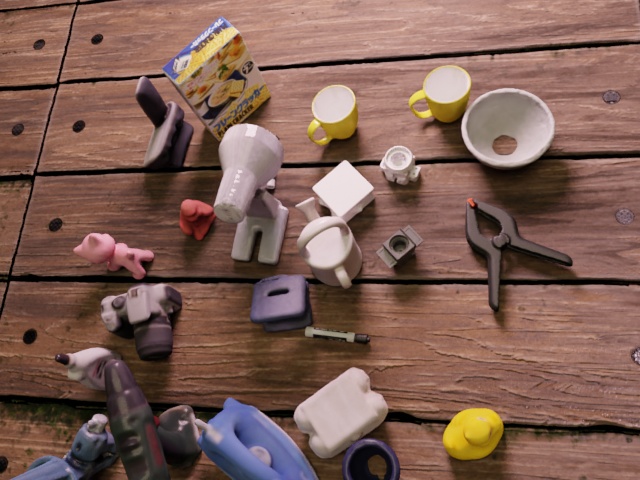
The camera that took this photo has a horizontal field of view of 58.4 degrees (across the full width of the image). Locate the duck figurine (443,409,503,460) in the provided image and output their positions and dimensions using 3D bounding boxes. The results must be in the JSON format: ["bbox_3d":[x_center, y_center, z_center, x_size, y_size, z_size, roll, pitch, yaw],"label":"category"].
[{"bbox_3d":[0.248,0.312,0.923,0.104,0.086,0.077,-29,67,1],"label":"duck figurine"}]

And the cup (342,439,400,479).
[{"bbox_3d":[0.088,0.384,0.927,0.091,0.095,0.118,-4,70,11],"label":"cup"}]

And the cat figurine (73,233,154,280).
[{"bbox_3d":[-0.421,0.024,1.154,0.127,0.118,0.067,12,73,16],"label":"cat figurine"}]

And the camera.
[{"bbox_3d":[-0.342,0.162,1.097,0.143,0.101,0.136,-17,68,6],"label":"camera"}]

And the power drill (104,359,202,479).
[{"bbox_3d":[-0.282,0.323,0.967,0.075,0.209,0.229,-23,67,3],"label":"power drill"}]

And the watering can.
[{"bbox_3d":[0.007,0.005,1.027,0.172,0.194,0.101,39,83,22],"label":"watering can"}]

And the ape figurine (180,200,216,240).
[{"bbox_3d":[-0.255,-0.051,1.159,0.077,0.092,0.076,-20,67,5],"label":"ape figurine"}]

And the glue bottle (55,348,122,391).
[{"bbox_3d":[-0.430,0.231,1.052,0.037,0.173,0.078,6,72,15],"label":"glue bottle"}]

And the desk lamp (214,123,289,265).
[{"bbox_3d":[-0.129,-0.082,1.077,0.117,0.214,0.203,5,72,14],"label":"desk lamp"}]

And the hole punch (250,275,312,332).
[{"bbox_3d":[-0.075,0.112,1.062,0.108,0.091,0.101,-10,69,9],"label":"hole punch"}]

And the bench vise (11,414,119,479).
[{"bbox_3d":[-0.455,0.391,0.974,0.121,0.220,0.207,9,73,16],"label":"bench vise"}]

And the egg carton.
[{"bbox_3d":[0.036,0.298,0.983,0.150,0.069,0.107,-36,67,-2],"label":"egg carton"}]

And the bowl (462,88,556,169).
[{"bbox_3d":[0.353,-0.199,1.090,0.167,0.075,0.167,-4,70,11],"label":"bowl"}]

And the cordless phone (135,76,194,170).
[{"bbox_3d":[-0.351,-0.241,1.198,0.094,0.185,0.147,4,71,14],"label":"cordless phone"}]

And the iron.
[{"bbox_3d":[-0.098,0.372,0.946,0.257,0.142,0.119,32,80,21],"label":"iron"}]
